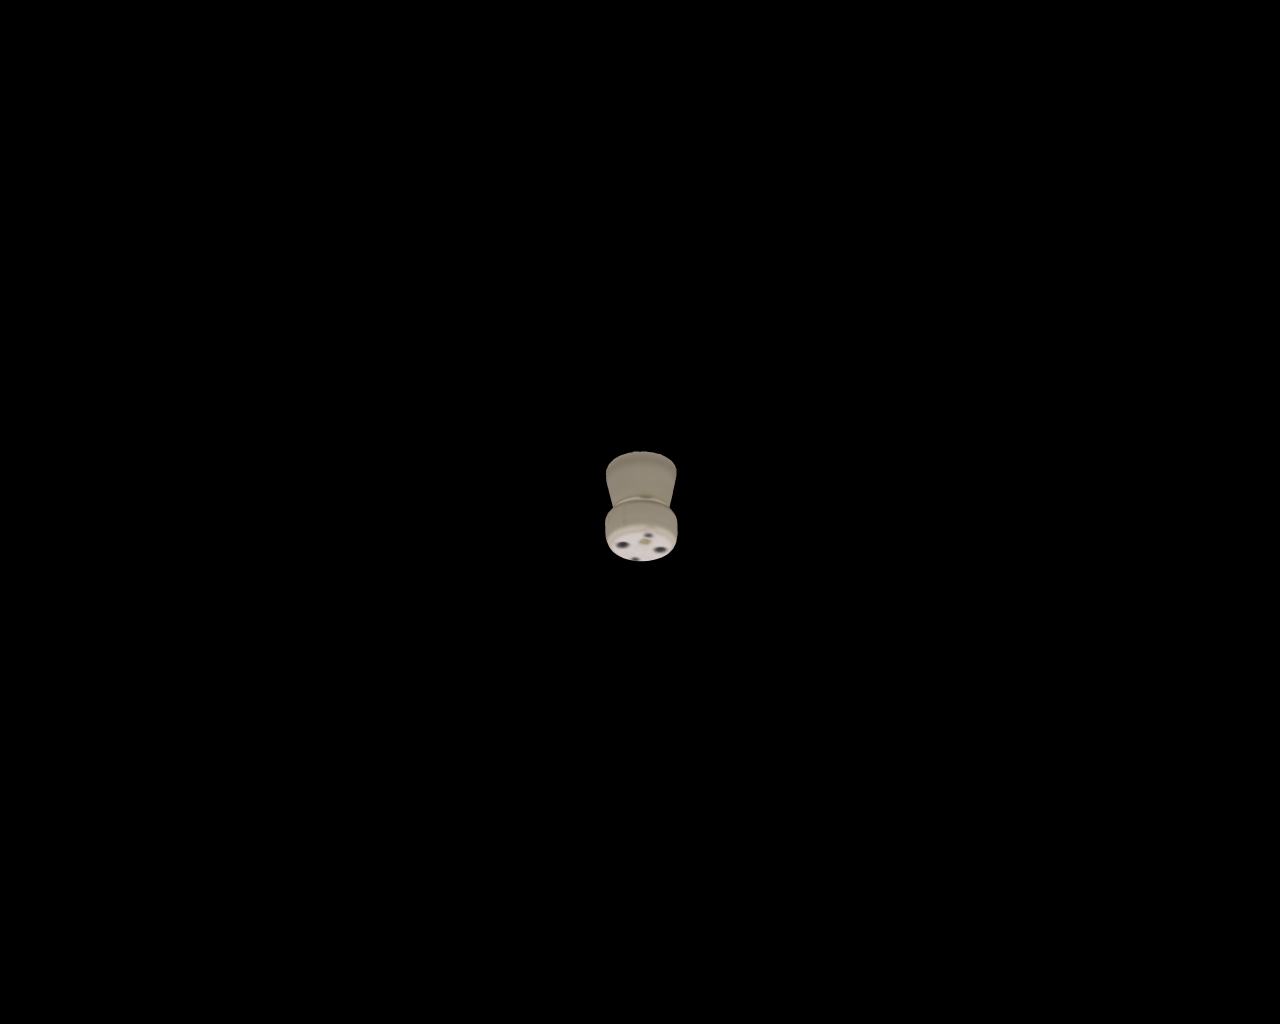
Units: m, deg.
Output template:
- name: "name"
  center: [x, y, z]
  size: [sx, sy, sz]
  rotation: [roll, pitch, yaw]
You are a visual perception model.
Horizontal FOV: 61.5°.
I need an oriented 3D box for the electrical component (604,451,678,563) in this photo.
- name: "electrical component"
  center: [0.001, -0.003, 0.650]
  size: [0.045, 0.055, 0.044]
  rotation: [0, -31, 0]
